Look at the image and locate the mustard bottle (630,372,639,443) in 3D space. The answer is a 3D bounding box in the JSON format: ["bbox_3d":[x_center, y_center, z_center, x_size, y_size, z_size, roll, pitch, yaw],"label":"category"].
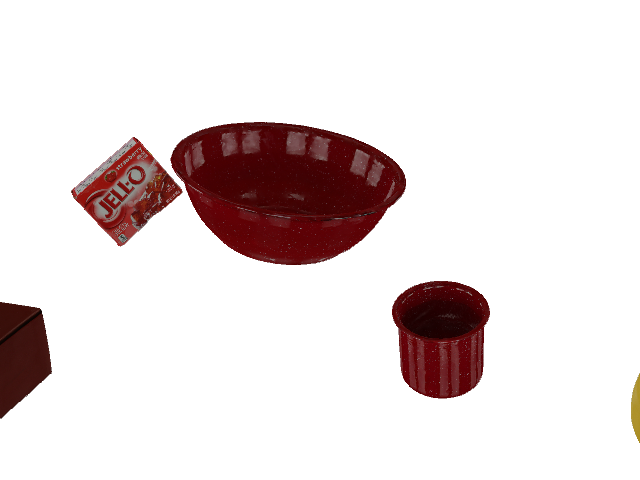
[{"bbox_3d":[0.219,0.102,0.565,0.096,0.058,0.191,-3,36,0],"label":"mustard bottle"}]

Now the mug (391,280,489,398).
[{"bbox_3d":[0.121,0.092,1.049,0.093,0.081,0.117,7,37,17],"label":"mug"}]

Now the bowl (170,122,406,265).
[{"bbox_3d":[-0.024,-0.028,0.739,0.162,0.055,0.162,6,26,-3],"label":"bowl"}]

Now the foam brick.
[{"bbox_3d":[-0.226,0.082,0.713,0.053,0.051,0.078,7,29,23],"label":"foam brick"}]

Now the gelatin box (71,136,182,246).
[{"bbox_3d":[-0.199,-0.050,1.101,0.089,0.073,0.030,-42,27,-4],"label":"gelatin box"}]
